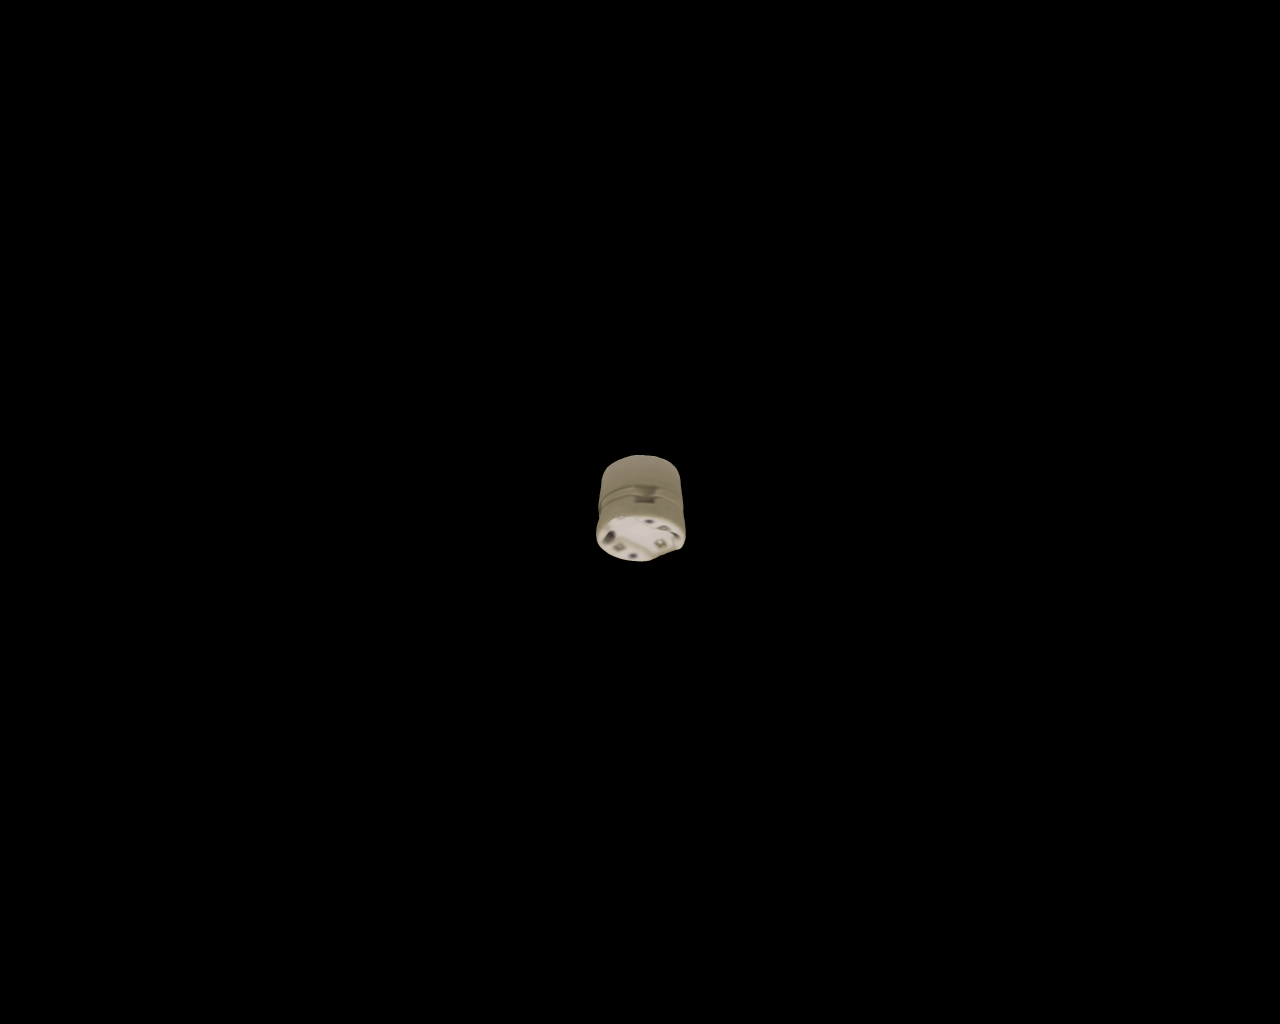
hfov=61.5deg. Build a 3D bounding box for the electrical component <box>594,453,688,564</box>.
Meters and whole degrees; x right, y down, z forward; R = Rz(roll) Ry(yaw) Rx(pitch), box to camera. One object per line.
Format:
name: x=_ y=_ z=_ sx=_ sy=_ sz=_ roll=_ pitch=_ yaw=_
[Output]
electrical component: x=0.001 y=-0.003 z=0.650 sx=0.055 sy=0.047 sz=0.055 roll=0 pitch=-34 yaw=0
